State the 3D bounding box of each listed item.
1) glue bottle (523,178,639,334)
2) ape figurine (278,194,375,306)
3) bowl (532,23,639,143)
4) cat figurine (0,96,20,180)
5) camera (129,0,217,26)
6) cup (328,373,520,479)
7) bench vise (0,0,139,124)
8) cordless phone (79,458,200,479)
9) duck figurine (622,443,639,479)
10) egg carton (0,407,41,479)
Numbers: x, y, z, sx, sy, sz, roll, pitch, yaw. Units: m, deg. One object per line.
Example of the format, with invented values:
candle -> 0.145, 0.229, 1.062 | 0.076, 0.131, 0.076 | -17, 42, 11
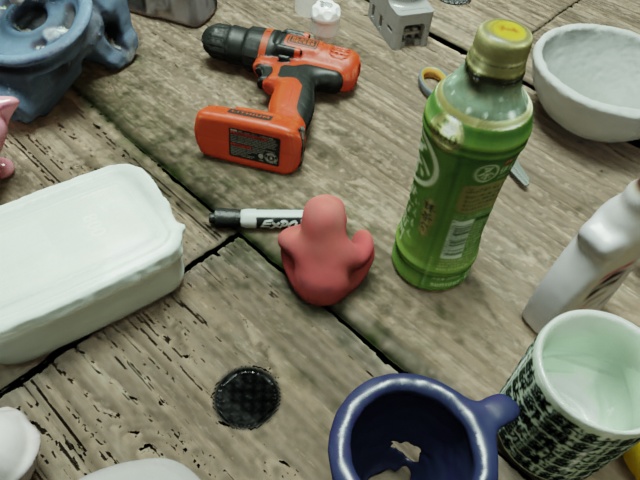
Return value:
glue bottle -> 0.205, 0.004, 0.410 | 0.078, 0.173, 0.037 | -26, 57, -23
ape figurine -> 0.004, 0.002, 0.449 | 0.077, 0.092, 0.076 | 16, 51, 9
bowl -> 0.302, -0.157, 0.615 | 0.167, 0.075, 0.167 | 2, 50, -3
cat figurine -> -0.316, -0.088, 0.482 | 0.128, 0.118, 0.067 | 4, 50, -1
camera -> -0.190, -0.358, 0.725 | 0.143, 0.101, 0.137 | 19, 52, 12
cup -> 0.059, 0.134, 0.342 | 0.118, 0.095, 0.091 | -19, 54, -19
bench vise -> -0.270, -0.251, 0.553 | 0.121, 0.220, 0.207 | 8, 50, 2
cordless phone -> -0.073, 0.152, 0.258 | 0.094, 0.185, 0.147 | -34, 60, -28
duck figurine -> 0.257, 0.125, 0.371 | 0.104, 0.086, 0.077 | -5, 51, -8
egg carton -> -0.244, 0.147, 0.325 | 0.107, 0.069, 0.150 | 29, 54, 18
